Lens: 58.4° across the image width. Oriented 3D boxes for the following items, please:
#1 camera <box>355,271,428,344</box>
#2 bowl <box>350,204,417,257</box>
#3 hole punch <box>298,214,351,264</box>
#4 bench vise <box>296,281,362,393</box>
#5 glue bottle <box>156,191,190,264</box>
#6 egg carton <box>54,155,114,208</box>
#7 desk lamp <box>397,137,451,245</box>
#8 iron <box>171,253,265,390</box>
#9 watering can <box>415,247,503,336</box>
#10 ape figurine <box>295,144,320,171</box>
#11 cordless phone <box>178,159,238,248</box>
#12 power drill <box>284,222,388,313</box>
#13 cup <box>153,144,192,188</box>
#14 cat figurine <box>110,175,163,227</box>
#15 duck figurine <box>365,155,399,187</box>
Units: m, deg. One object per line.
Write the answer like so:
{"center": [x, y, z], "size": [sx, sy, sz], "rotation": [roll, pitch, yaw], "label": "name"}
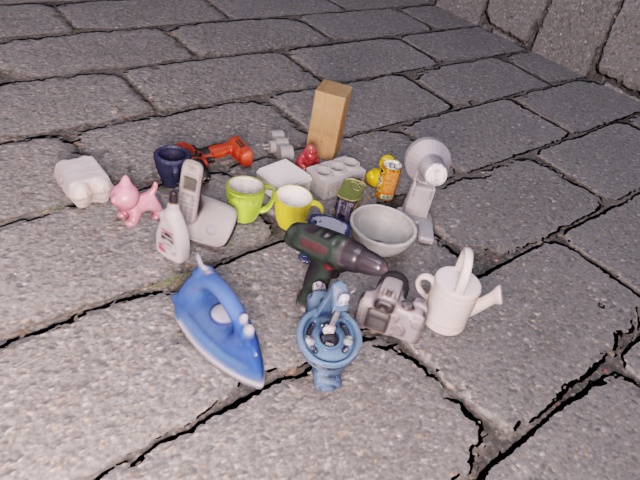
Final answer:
{"center": [0.162, 0.125, 1.205], "size": [0.143, 0.101, 0.137], "rotation": [20, 39, 9], "label": "camera"}
{"center": [0.148, -0.011, 1.393], "size": [0.167, 0.075, 0.167], "rotation": [8, 38, -6], "label": "bowl"}
{"center": [0.012, 0.005, 1.322], "size": [0.108, 0.091, 0.101], "rotation": [16, 38, 5], "label": "hole punch"}
{"center": [0.004, 0.139, 1.048], "size": [0.122, 0.220, 0.207], "rotation": [-10, 43, -26], "label": "bench vise"}
{"center": [-0.312, -0.033, 1.214], "size": [0.078, 0.173, 0.037], "rotation": [25, 40, 17], "label": "glue bottle"}
{"center": [-0.566, -0.143, 1.367], "size": [0.107, 0.069, 0.150], "rotation": [-21, 49, -35], "label": "egg carton"}
{"center": [0.269, -0.135, 1.468], "size": [0.118, 0.213, 0.203], "rotation": [10, 38, -3], "label": "desk lamp"}
{"center": [-0.172, 0.143, 1.058], "size": [0.119, 0.141, 0.257], "rotation": [-22, 49, -36], "label": "iron"}
{"center": [0.292, 0.100, 1.196], "size": [0.173, 0.194, 0.100], "rotation": [3, 39, -12], "label": "watering can"}
{"center": [-0.032, -0.224, 1.596], "size": [0.078, 0.092, 0.076], "rotation": [-15, 46, -31], "label": "ape figurine"}
{"center": [-0.256, -0.083, 1.282], "size": [0.147, 0.185, 0.094], "rotation": [17, 38, 7], "label": "cordless phone"}
{"center": [0.021, 0.069, 1.150], "size": [0.229, 0.208, 0.076], "rotation": [31, 42, 23], "label": "power drill"}
{"center": [-0.368, -0.171, 1.436], "size": [0.092, 0.095, 0.117], "rotation": [-5, 41, -20], "label": "cup"}
{"center": [-0.424, -0.096, 1.308], "size": [0.128, 0.118, 0.067], "rotation": [-24, 50, -37], "label": "cat figurine"}
{"center": [0.181, -0.202, 1.632], "size": [0.105, 0.086, 0.077], "rotation": [-14, 45, -29], "label": "duck figurine"}
